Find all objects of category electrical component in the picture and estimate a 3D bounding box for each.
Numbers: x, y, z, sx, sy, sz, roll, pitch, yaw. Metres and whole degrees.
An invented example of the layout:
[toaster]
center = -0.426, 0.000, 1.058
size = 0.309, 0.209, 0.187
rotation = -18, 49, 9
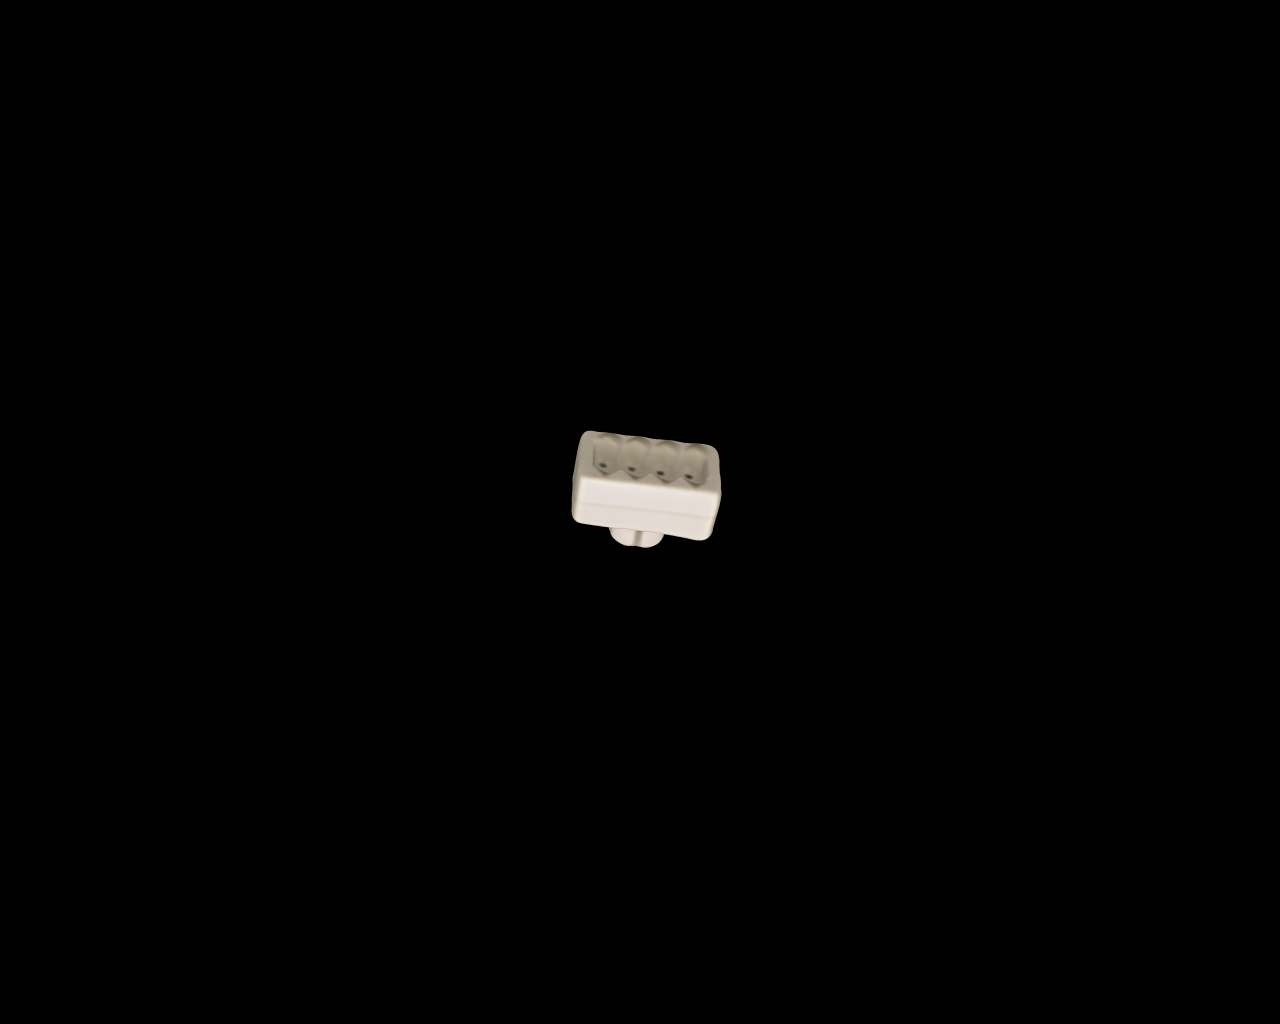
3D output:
[electrical component]
center = 0.001, -0.003, 0.650
size = 0.083, 0.075, 0.047
rotation = 7, 40, -6
